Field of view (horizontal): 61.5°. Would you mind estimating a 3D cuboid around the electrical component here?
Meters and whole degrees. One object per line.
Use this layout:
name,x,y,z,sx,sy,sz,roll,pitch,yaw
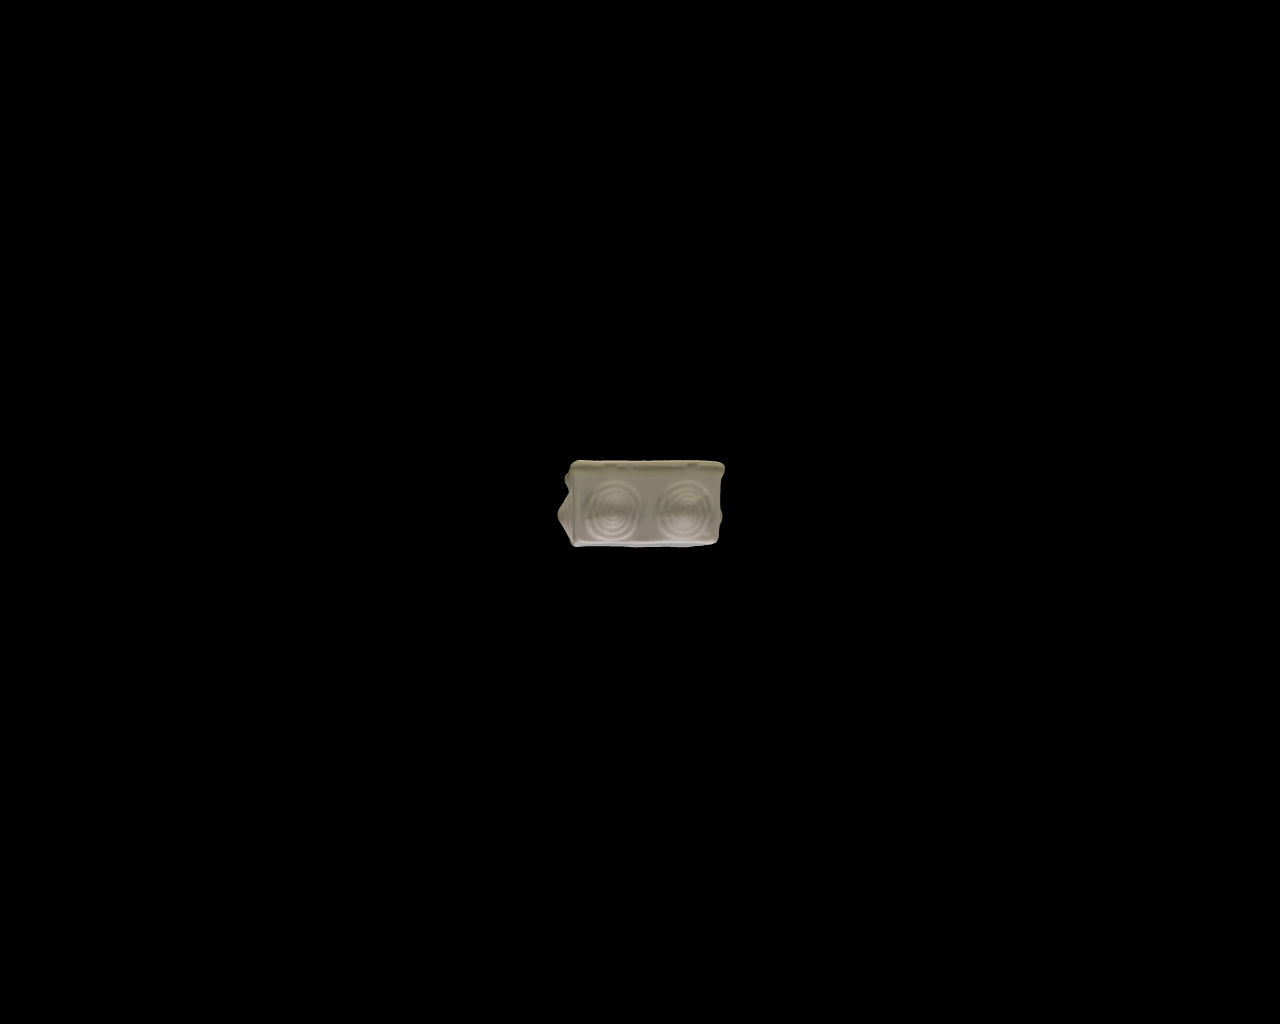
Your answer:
electrical component,0.001,-0.003,0.650,0.100,0.048,0.099,0,-3,-7
